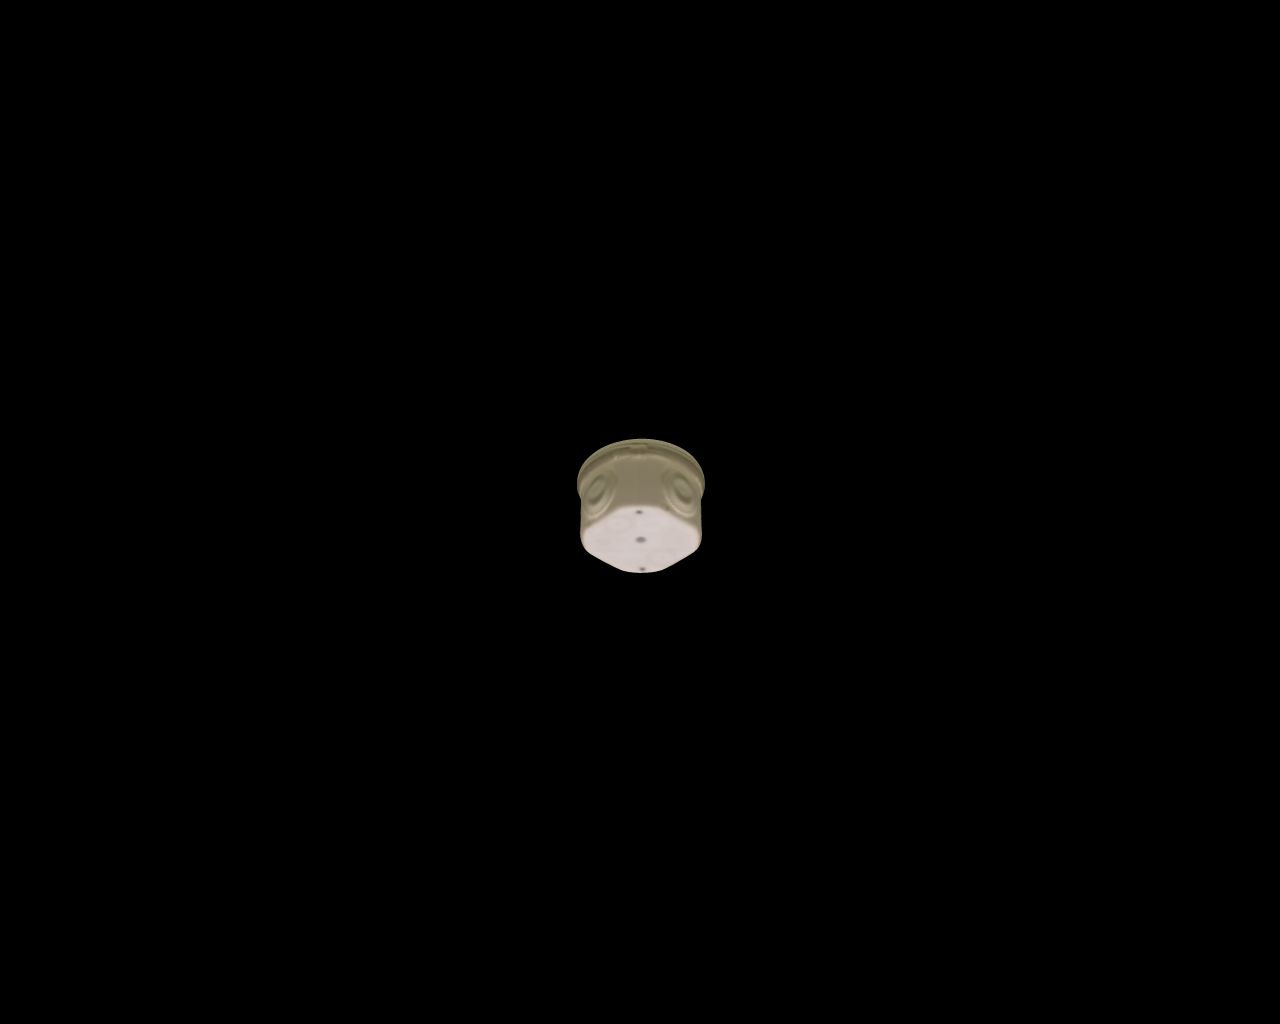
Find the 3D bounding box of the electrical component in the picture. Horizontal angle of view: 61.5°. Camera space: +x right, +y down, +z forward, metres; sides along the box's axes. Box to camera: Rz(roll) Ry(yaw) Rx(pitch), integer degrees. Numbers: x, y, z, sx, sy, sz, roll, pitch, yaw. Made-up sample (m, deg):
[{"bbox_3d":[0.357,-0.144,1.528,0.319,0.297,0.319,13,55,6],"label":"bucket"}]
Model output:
[{"bbox_3d":[0.001,-0.003,0.650,0.080,0.051,0.080,0,-37,0],"label":"electrical component"}]
